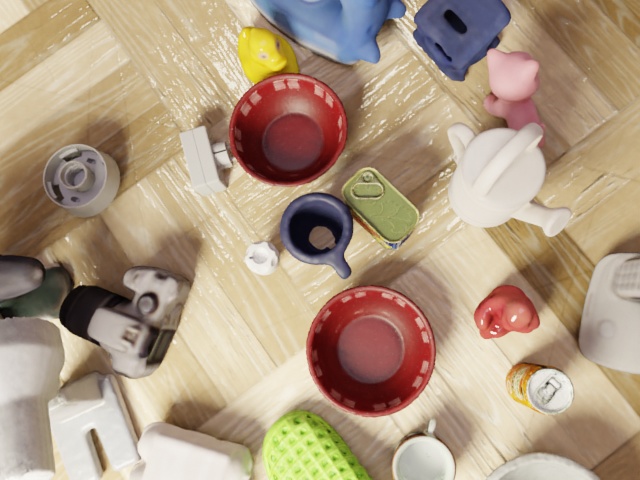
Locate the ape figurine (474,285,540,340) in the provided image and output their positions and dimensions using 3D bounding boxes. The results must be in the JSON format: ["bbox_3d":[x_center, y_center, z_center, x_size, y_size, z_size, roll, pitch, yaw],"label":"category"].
[{"bbox_3d":[0.236,0.092,0.709,0.077,0.092,0.076,22,83,8],"label":"ape figurine"}]

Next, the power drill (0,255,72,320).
[{"bbox_3d":[-0.402,0.059,0.706,0.229,0.208,0.075,-7,80,4],"label":"power drill"}]

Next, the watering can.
[{"bbox_3d":[0.223,-0.079,0.687,0.172,0.194,0.101,26,83,9],"label":"watering can"}]

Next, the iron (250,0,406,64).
[{"bbox_3d":[-0.015,-0.348,0.779,0.258,0.141,0.119,27,83,9],"label":"iron"}]

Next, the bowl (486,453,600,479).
[{"bbox_3d":[0.259,0.332,0.674,0.167,0.075,0.167,-1,80,4],"label":"bowl"}]

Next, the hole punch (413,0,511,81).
[{"bbox_3d":[0.190,-0.291,0.779,0.101,0.091,0.108,-38,79,-2],"label":"hole punch"}]

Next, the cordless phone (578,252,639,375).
[{"bbox_3d":[0.377,0.080,0.652,0.094,0.185,0.148,13,82,7],"label":"cordless phone"}]

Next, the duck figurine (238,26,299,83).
[{"bbox_3d":[-0.077,-0.265,0.798,0.077,0.086,0.104,-41,79,-3],"label":"duck figurine"}]

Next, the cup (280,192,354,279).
[{"bbox_3d":[0.007,0.003,0.741,0.091,0.095,0.117,-33,79,-1],"label":"cup"}]

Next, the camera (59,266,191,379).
[{"bbox_3d":[-0.260,0.093,0.744,0.136,0.101,0.143,20,82,8],"label":"camera"}]

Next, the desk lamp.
[{"bbox_3d":[-0.320,0.199,0.673,0.118,0.213,0.203,-26,79,0],"label":"desk lamp"}]

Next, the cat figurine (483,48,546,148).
[{"bbox_3d":[0.258,-0.186,0.742,0.067,0.118,0.128,-20,79,1],"label":"cat figurine"}]

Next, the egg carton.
[{"bbox_3d":[-0.162,0.294,0.717,0.150,0.069,0.107,13,81,7],"label":"egg carton"}]
